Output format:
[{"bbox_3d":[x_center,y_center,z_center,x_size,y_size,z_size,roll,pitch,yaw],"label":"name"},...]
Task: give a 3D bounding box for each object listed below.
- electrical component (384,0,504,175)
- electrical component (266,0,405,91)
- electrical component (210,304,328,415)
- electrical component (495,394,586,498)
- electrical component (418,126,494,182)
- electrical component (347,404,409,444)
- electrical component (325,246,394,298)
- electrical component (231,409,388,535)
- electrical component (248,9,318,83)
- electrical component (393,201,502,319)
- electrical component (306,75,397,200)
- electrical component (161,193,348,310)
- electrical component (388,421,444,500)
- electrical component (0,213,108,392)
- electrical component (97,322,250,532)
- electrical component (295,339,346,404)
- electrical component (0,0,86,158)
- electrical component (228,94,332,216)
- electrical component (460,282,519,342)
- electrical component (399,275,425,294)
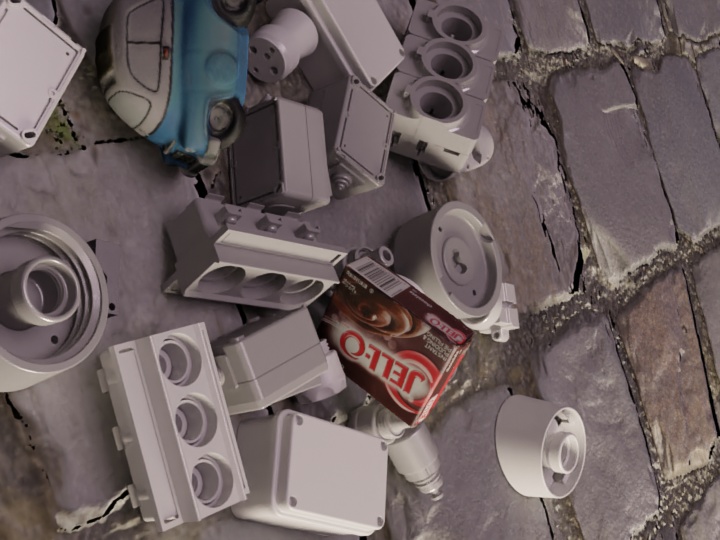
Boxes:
[{"bbox_3d":[0.076,-0.178,1.018,0.089,0.061,0.150,18,57,-3],"label":"electrical component"},{"bbox_3d":[-0.020,-0.211,0.953,0.113,0.057,0.078,58,42,-19],"label":"electrical component"},{"bbox_3d":[-0.078,0.072,0.787,0.096,0.062,0.061,-27,98,-50],"label":"electrical component"},{"bbox_3d":[0.181,0.177,1.072,0.099,0.064,0.099,-3,94,-50],"label":"electrical component"},{"bbox_3d":[0.089,-0.134,1.065,0.077,0.043,0.079,-27,99,-50],"label":"electrical component"},{"bbox_3d":[0.020,0.127,0.884,0.035,0.061,0.035,19,64,-45],"label":"electrical component"},{"bbox_3d":[0.000,0.000,0.899,0.048,0.062,0.048,29,46,-36],"label":"electrical component"},{"bbox_3d":[-0.035,0.155,0.814,0.113,0.057,0.078,25,60,-43],"label":"electrical component"},{"bbox_3d":[-0.067,-0.187,0.900,0.045,0.045,0.055,57,43,-20],"label":"electrical component"},{"bbox_3d":[0.075,-0.004,0.992,0.108,0.060,0.108,19,64,-45],"label":"electrical component"},{"bbox_3d":[-0.016,-0.106,0.918,0.062,0.061,0.096,35,53,-38],"label":"electrical component"},{"bbox_3d":[-0.081,-0.011,0.808,0.121,0.079,0.063,11,48,-47],"label":"electrical component"},{"bbox_3d":[0.050,0.163,0.923,0.040,0.040,0.078,-44,111,-47],"label":"electrical component"},{"bbox_3d":[-0.205,0.017,0.658,0.108,0.060,0.108,19,64,-45],"label":"electrical component"},{"bbox_3d":[-0.127,0.103,0.719,0.079,0.063,0.121,-14,89,-51],"label":"electrical component"},{"bbox_3d":[-0.039,0.071,0.848,0.043,0.043,0.062,-22,94,-50],"label":"electrical component"},{"bbox_3d":[-0.230,-0.116,0.678,0.062,0.061,0.096,40,58,-34],"label":"electrical component"},{"bbox_3d":[-0.064,-0.093,0.859,0.061,0.062,0.096,9,71,-48],"label":"electrical component"},{"bbox_3d":[0.124,0.036,1.049,0.055,0.048,0.066,13,68,-55],"label":"electrical component"},{"bbox_3d":[0.025,0.038,0.925,0.055,0.055,0.047,52,48,-25],"label":"electrical component"}]
